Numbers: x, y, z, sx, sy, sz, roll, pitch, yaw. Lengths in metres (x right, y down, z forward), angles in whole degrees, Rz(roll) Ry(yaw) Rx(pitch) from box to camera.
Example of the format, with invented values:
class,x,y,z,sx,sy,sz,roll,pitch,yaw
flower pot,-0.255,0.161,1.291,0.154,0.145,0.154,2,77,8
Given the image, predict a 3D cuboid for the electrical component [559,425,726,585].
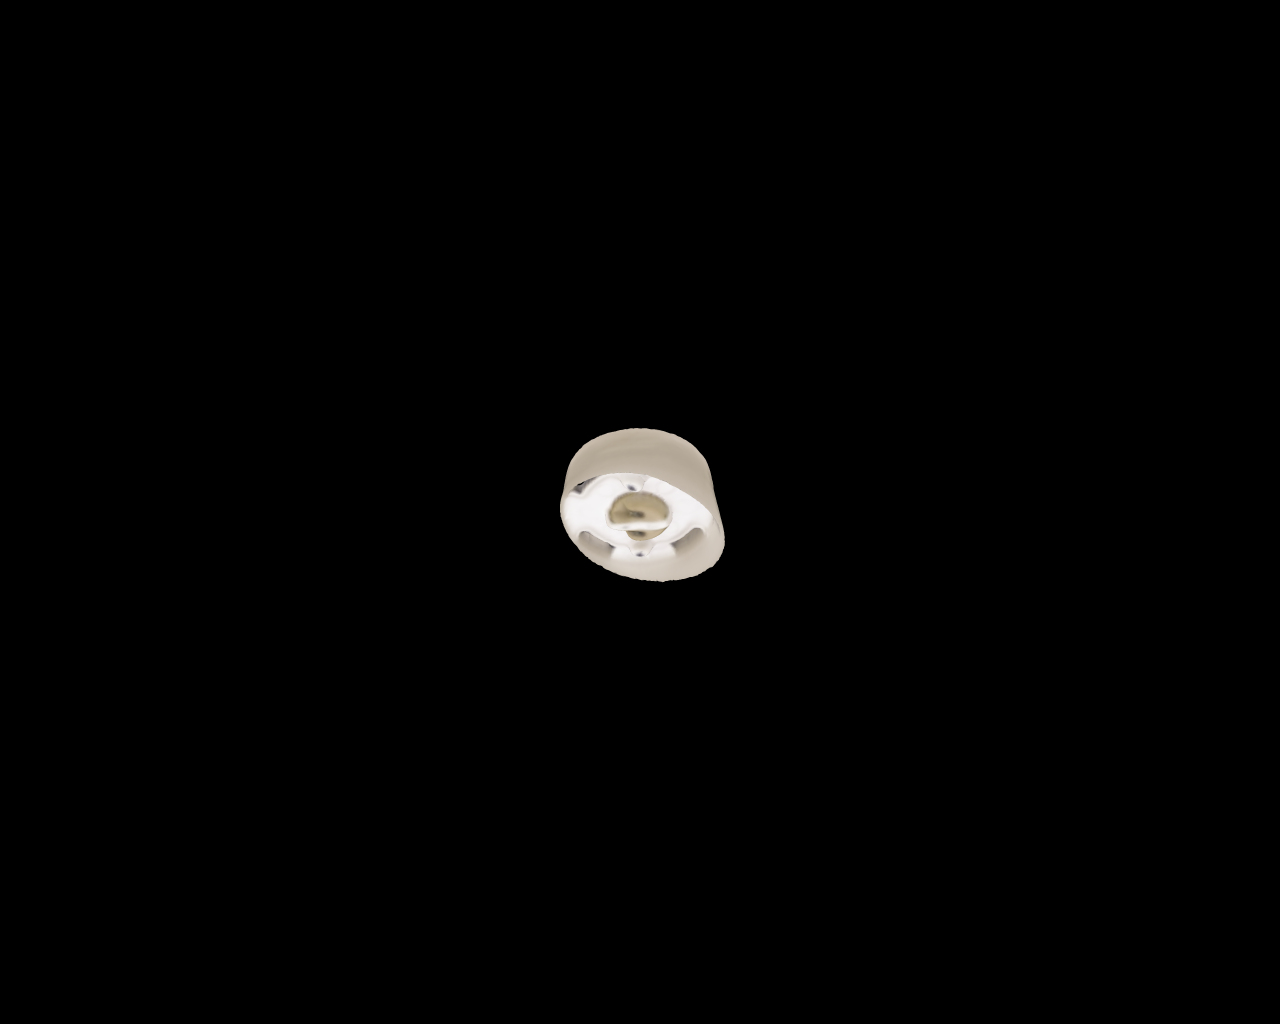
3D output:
class,x,y,z,sx,sy,sz,roll,pitch,yaw
electrical component,0.001,-0.003,0.650,0.099,0.064,0.099,0,-43,0
